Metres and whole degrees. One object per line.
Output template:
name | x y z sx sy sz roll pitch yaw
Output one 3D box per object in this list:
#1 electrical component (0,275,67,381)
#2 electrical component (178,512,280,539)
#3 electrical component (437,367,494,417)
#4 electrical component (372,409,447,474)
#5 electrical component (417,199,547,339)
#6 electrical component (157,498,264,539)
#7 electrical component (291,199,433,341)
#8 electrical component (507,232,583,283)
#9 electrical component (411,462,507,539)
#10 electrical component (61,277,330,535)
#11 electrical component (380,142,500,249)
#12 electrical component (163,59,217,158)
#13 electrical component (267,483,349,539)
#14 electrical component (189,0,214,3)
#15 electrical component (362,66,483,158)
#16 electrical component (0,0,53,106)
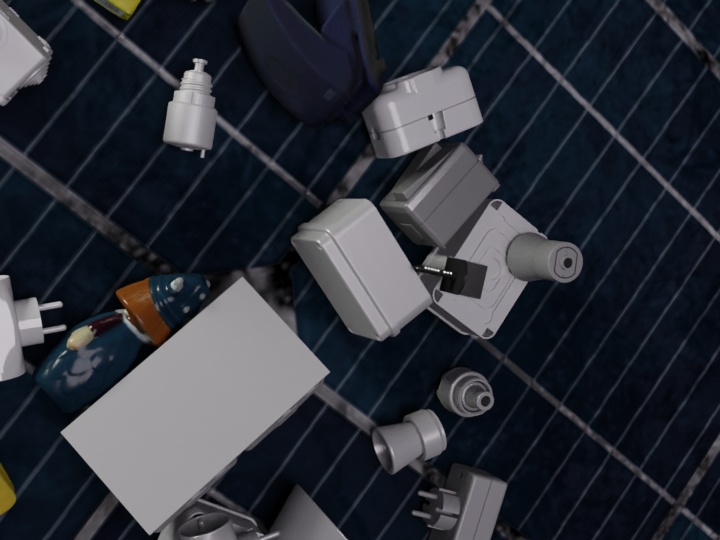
electrical component | -0.271 0.043 0.840 0.079 0.043 0.077 -10 99 -21
electrical component | -0.099 0.233 0.863 0.079 0.043 0.077 -16 101 -20
electrical component | 0.100 0.114 0.984 0.043 0.062 0.043 -2 96 -22
electrical component | 0.045 0.154 0.975 0.055 0.045 0.045 -19 102 -19
electrical component | 0.106 -0.003 0.977 0.078 0.057 0.113 36 81 -21
electrical component | -0.137 0.255 0.906 0.078 0.057 0.113 26 85 -22
electrical component | 0.000 0.000 0.925 0.057 0.078 0.113 -38 107 -17
electrical component | 0.162 -0.009 0.931 0.044 0.065 0.044 -2 96 -22
electrical component | 0.083 0.223 0.996 0.076 0.047 0.083 18 88 -22
electrical component | -0.130 0.111 0.871 0.186 0.060 0.105 -41 82 -13
electrical component | 0.072 -0.074 0.954 0.061 0.062 0.096 46 78 -19
electrical component | -0.136 -0.132 0.878 0.040 0.040 0.078 8 92 -22
electrical component | -0.032 0.236 0.925 0.099 0.099 0.064 37 87 -21
electrical component | -0.131 -0.236 0.868 0.062 0.048 0.048 -23 103 -11
electrical component | 0.052 -0.142 0.944 0.095 0.054 0.059 -24 103 -18
electrical component | -0.274 -0.172 0.789 0.048 0.099 0.099 -43 109 1
